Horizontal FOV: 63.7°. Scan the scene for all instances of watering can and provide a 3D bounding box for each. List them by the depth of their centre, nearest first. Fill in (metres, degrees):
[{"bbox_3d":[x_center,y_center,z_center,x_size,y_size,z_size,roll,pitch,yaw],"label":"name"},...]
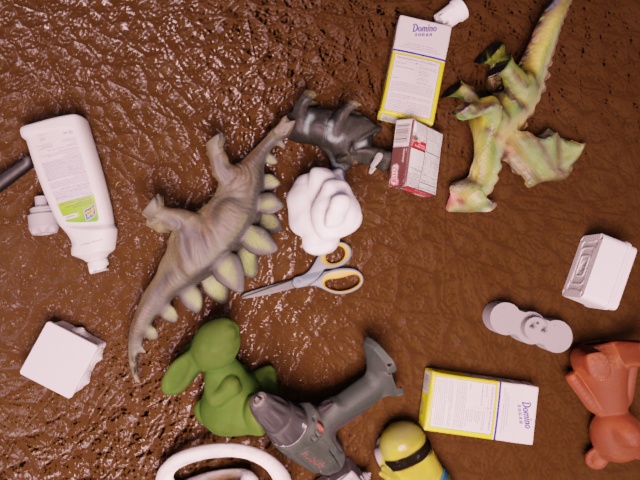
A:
[{"bbox_3d":[-0.197,0.429,0.775,0.347,0.104,0.225,-15,86,10],"label":"watering can"}]

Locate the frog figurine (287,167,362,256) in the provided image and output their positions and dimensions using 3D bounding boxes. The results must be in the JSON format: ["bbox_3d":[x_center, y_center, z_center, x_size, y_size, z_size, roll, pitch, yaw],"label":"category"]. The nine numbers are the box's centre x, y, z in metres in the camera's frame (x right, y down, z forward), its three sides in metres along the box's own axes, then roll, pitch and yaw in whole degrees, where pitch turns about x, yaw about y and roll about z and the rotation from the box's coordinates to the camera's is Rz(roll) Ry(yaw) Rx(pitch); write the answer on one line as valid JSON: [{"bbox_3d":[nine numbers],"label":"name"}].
[{"bbox_3d":[0.002,-0.039,0.782,0.123,0.161,0.135,11,107,3],"label":"frog figurine"}]

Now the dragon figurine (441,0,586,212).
[{"bbox_3d":[0.349,-0.207,0.867,0.411,0.123,0.241,-44,105,-3],"label":"dragon figurine"}]
